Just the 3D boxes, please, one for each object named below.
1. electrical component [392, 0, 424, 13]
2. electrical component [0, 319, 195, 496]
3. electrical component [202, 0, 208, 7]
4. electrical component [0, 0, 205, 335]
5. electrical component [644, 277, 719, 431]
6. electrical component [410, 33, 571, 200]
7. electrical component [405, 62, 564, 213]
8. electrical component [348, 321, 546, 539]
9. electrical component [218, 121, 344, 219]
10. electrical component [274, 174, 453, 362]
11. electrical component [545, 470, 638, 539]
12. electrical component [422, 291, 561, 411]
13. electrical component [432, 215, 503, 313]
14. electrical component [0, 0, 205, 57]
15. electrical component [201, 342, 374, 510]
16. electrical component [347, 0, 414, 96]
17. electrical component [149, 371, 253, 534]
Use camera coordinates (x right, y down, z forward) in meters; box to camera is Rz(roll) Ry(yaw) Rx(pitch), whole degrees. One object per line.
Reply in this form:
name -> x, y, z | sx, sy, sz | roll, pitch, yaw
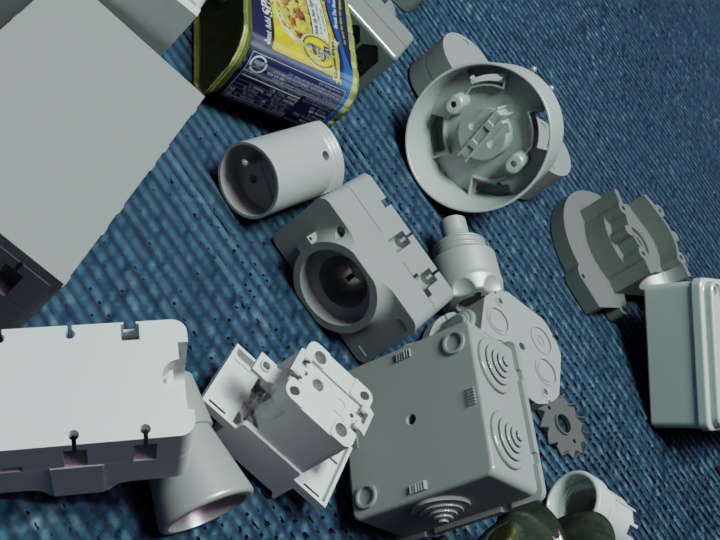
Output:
electrical component -> 0.024, -0.266, 0.826 | 0.113, 0.057, 0.078 | 37, 41, -21
electrical component -> -0.114, 0.056, 0.429 | 0.089, 0.055, 0.050 | -3, 61, -14
electrical component -> -0.118, -0.165, 0.616 | 0.055, 0.045, 0.045 | 44, 39, -12
electrical component -> -0.148, -0.054, 0.488 | 0.089, 0.062, 0.150 | 42, 40, -16
electrical component -> 0.266, 0.064, 0.808 | 0.109, 0.056, 0.108 | 5, 81, -44
electrical component -> 0.109, -0.121, 0.794 | 0.138, 0.074, 0.052 | 44, 39, -12
electrical component -> 0.087, -0.093, 0.735 | 0.099, 0.099, 0.064 | 57, 32, 4
electrical component -> 0.039, 0.083, 0.552 | 0.048, 0.100, 0.099 | 32, 42, -45
electrical component -> -0.039, -0.060, 0.620 | 0.081, 0.043, 0.043 | -26, 82, -51
electrical component -> 0.000, 0.000, 0.610 | 0.089, 0.050, 0.056 | 54, 38, 0
electrical component -> 0.143, 0.149, 0.657 | 0.046, 0.040, 0.040 | 33, 43, -34
electrical component -> 0.080, 0.056, 0.650 | 0.080, 0.051, 0.080 | 26, 46, -31
electrical component -> 0.066, -0.005, 0.687 | 0.043, 0.043, 0.062 | 15, 52, -39
electrical component -> -0.156, -0.165, 0.540 | 0.150, 0.089, 0.061 | 37, 41, -20
electrical component -> -0.032, 0.070, 0.515 | 0.081, 0.064, 0.042 | 44, 40, -14
electrical component -> 0.001, -0.170, 0.740 | 0.065, 0.047, 0.076 | 46, 39, -10
electrical component -> -0.080, 0.078, 0.478 | 0.044, 0.044, 0.065 | -5, 62, -48
